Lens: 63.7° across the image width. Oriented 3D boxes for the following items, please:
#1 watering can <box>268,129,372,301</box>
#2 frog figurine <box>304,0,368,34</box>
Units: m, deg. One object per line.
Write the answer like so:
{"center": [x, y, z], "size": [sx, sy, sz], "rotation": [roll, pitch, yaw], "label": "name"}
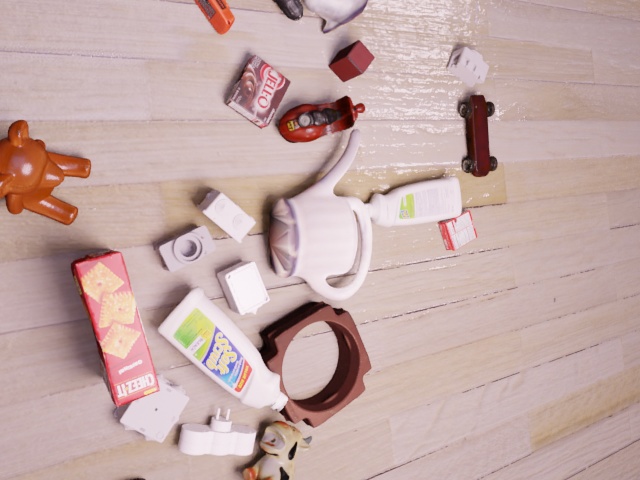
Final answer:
{"center": [0.003, -0.051, 1.020], "size": [0.225, 0.103, 0.348], "rotation": [-2, 88, -28], "label": "watering can"}
{"center": [0.021, -0.521, 1.050], "size": [0.138, 0.124, 0.157], "rotation": [-41, 121, -4], "label": "frog figurine"}
